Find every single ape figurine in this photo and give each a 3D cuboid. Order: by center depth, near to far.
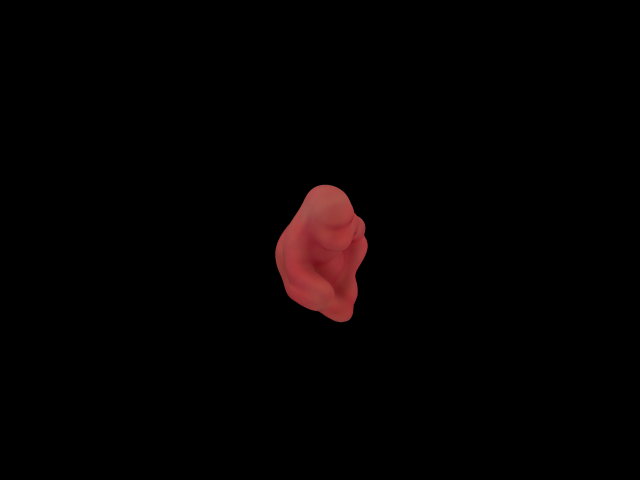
[{"bbox_3d":[0.004,0.001,0.400,0.078,0.092,0.076,-36,58,-27],"label":"ape figurine"}]
